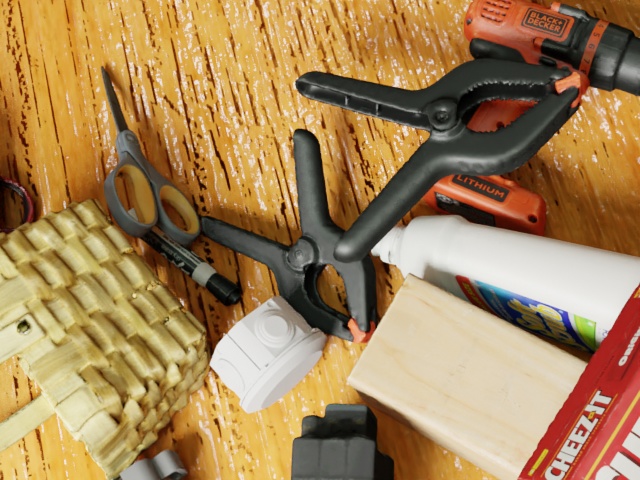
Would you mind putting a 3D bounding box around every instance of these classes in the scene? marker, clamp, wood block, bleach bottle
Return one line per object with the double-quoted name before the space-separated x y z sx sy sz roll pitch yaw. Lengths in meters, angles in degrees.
"marker" -0.110 0.014 0.856 0.121 0.020 0.020 36 82 20
"clamp" 0.084 -0.088 0.783 0.210 0.036 0.164 -22 62 4
"clamp" -0.005 0.001 0.819 0.171 0.039 0.120 45 112 18
"wood block" 0.135 0.116 0.734 0.206 0.090 0.090 27 79 19
"bleach bottle" 0.157 0.035 0.765 0.251 0.102 0.068 16 69 24

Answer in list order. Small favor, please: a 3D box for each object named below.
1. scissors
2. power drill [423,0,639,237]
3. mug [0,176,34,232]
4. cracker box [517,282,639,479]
"scissors" -0.143 -0.066 0.883 0.016 0.096 0.202 -43 35 24
"power drill" 0.171 -0.092 0.817 0.185 0.057 0.187 22 74 21
"mug" -0.295 -0.030 0.878 0.117 0.093 0.081 2 63 -21
"cracker box" 0.252 0.138 0.631 0.213 0.072 0.164 36 81 -8
